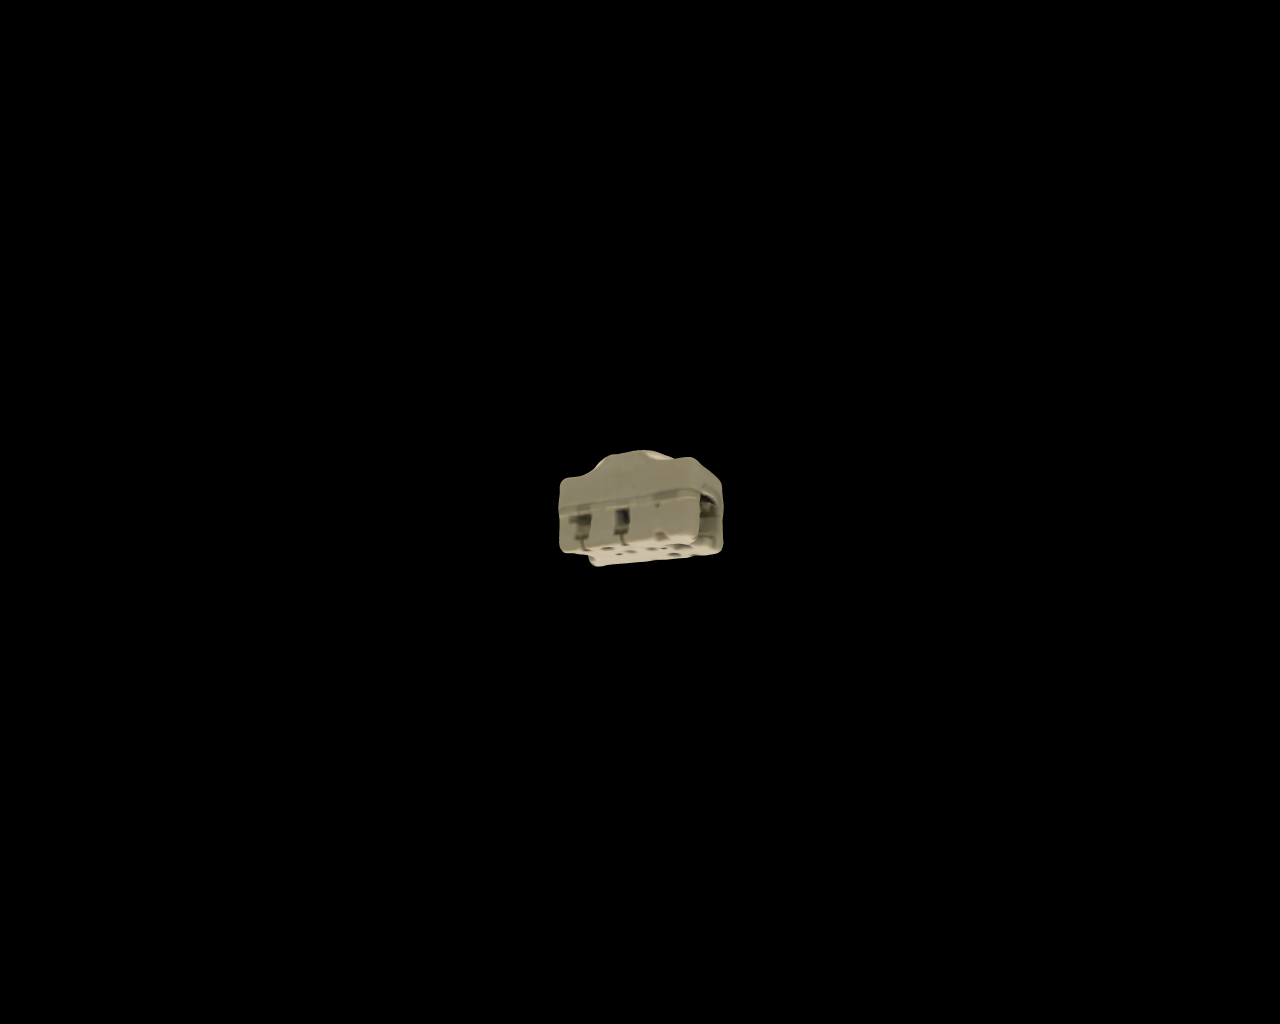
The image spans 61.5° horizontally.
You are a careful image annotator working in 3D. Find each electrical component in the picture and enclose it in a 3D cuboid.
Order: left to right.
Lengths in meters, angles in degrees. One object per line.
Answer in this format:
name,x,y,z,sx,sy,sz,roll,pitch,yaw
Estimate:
electrical component,0.001,-0.003,0.650,0.089,0.056,0.050,-8,-19,24
